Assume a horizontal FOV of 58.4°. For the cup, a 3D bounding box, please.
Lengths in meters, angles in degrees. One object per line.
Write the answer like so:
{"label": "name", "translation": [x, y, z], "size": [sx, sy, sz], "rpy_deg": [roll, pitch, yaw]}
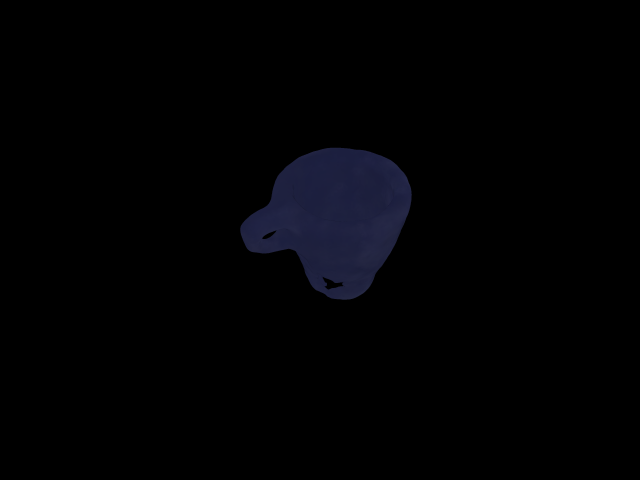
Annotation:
{"label": "cup", "translation": [0.004, 0.001, 0.400], "size": [0.118, 0.095, 0.091], "rpy_deg": [-22, 48, -21]}
